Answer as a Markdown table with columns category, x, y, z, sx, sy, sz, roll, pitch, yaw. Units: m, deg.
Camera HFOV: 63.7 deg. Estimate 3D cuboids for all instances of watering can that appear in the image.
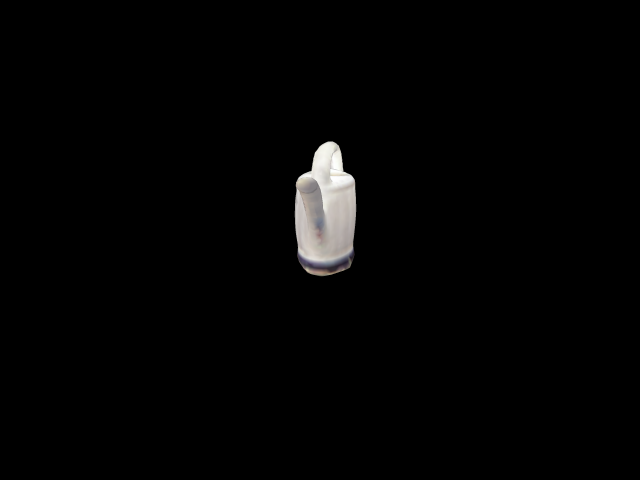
| category | x | y | z | sx | sy | sz | roll | pitch | yaw |
| --- | --- | --- | --- | --- | --- | --- | --- | --- | --- |
| watering can | 0.003 | -0.043 | 0.850 | 0.104 | 0.221 | 0.352 | 3 | 17 | 9 |
